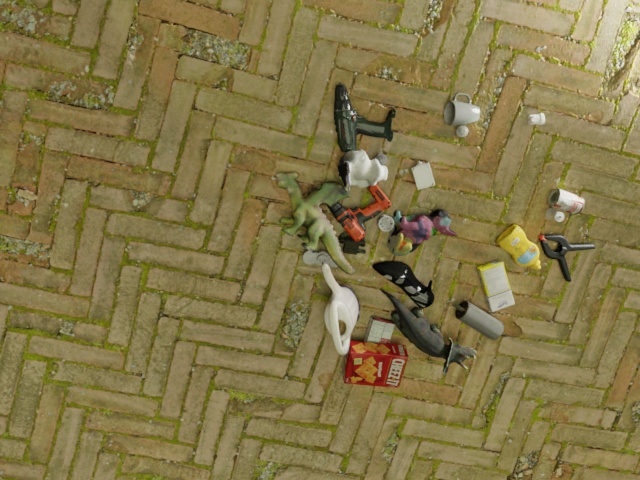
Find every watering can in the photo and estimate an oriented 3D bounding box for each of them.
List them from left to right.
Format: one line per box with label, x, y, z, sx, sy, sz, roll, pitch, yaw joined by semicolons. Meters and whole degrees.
watering can;0.067;0.219;1.785;0.104;0.344;0.227;-6;13;16

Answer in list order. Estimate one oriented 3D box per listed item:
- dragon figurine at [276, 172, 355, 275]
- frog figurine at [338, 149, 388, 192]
dragon figurine;0.005;-0.088;1.749;0.411;0.242;0.122;35;3;6
frog figurine;0.146;-0.242;1.743;0.160;0.135;0.124;-15;22;-18
